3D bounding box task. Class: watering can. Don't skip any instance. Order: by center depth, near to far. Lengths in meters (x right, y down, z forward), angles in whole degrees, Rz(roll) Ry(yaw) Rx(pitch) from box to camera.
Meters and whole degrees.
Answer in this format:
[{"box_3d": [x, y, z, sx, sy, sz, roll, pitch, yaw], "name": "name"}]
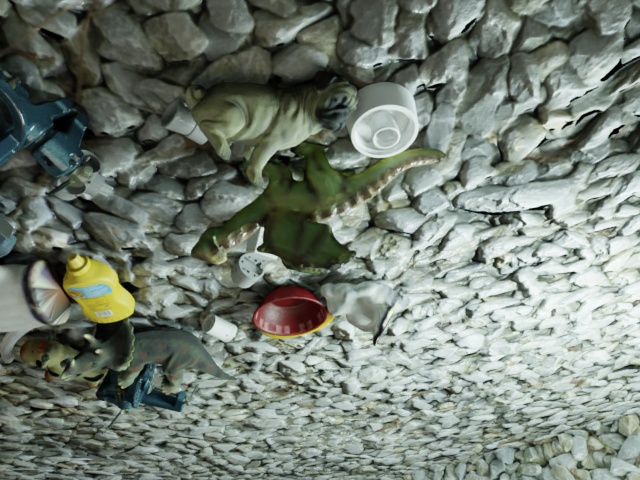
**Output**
[{"box_3d": [-0.593, 0.137, 0.993, 0.224, 0.106, 0.339, -6, 140, -2], "name": "watering can"}]

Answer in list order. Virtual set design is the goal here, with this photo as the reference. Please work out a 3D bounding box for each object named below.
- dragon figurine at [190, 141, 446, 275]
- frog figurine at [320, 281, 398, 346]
[{"box_3d": [0.002, -0.039, 0.766, 0.410, 0.249, 0.119, -9, 136, 7], "name": "dragon figurine"}, {"box_3d": [0.080, 0.133, 1.114, 0.160, 0.125, 0.134, 30, 151, 13], "name": "frog figurine"}]
